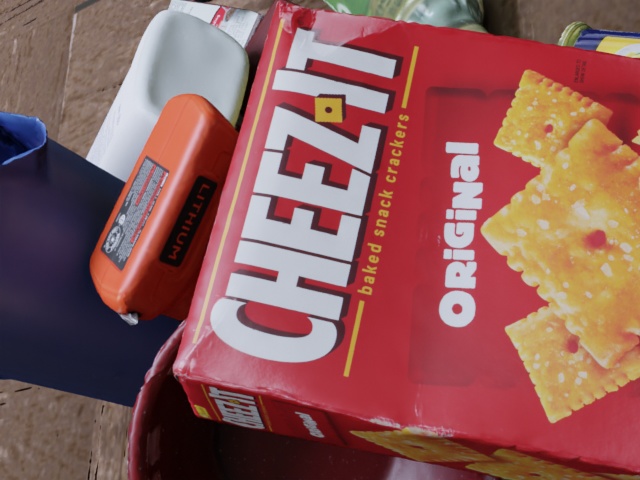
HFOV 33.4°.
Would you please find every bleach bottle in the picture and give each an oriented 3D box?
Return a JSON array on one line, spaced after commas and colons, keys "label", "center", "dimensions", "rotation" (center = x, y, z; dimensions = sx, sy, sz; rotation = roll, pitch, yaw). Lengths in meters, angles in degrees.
[{"label": "bleach bottle", "center": [-0.134, -0.032, 0.707], "dimensions": [0.251, 0.068, 0.102], "rotation": [-46, 27, 45]}]

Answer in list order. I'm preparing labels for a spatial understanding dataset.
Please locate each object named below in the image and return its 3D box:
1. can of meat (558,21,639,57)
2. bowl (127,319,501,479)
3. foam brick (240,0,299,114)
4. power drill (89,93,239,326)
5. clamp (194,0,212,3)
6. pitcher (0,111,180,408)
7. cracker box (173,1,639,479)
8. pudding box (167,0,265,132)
[{"label": "can of meat", "center": [0.151, -0.050, 0.511], "dimensions": [0.084, 0.057, 0.102], "rotation": [15, 81, 42]}, {"label": "bowl", "center": [-0.003, 0.091, 0.476], "dimensions": [0.055, 0.162, 0.162], "rotation": [161, 133, -82]}, {"label": "foam brick", "center": [-0.017, -0.105, 0.685], "dimensions": [0.051, 0.052, 0.078], "rotation": [32, 91, 45]}, {"label": "power drill", "center": [-0.003, 0.001, 0.531], "dimensions": [0.057, 0.187, 0.184], "rotation": [27, 91, 59]}, {"label": "clamp", "center": [-0.080, -0.234, 0.728], "dimensions": [0.120, 0.039, 0.172], "rotation": [-54, 39, 7]}, {"label": "pitcher", "center": [-0.138, 0.029, 0.591], "dimensions": [0.149, 0.242, 0.145], "rotation": [15, 80, 44]}, {"label": "cracker box", "center": [0.069, 0.005, 0.411], "dimensions": [0.214, 0.072, 0.164], "rotation": [11, 68, 7]}, {"label": "pudding box", "center": [-0.081, -0.121, 0.757], "dimensions": [0.114, 0.039, 0.090], "rotation": [20, 85, 46]}]
